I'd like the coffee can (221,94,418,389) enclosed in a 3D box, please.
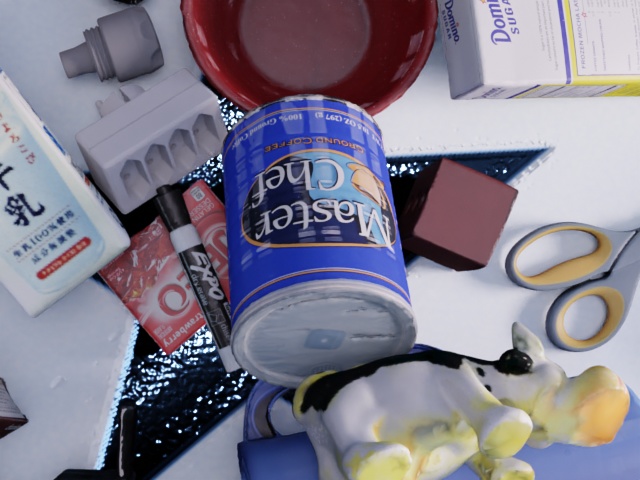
[{"bbox_3d":[-0.004,0.001,0.621,0.102,0.103,0.140,-3,53,-5],"label":"coffee can"}]

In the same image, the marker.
[{"bbox_3d":[-0.072,0.022,0.653,0.020,0.020,0.121,-24,88,-7],"label":"marker"}]

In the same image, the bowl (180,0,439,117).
[{"bbox_3d":[-0.008,-0.144,0.686,0.162,0.055,0.162,0,85,-5],"label":"bowl"}]

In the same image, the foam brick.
[{"bbox_3d":[0.082,-0.014,0.671,0.051,0.078,0.053,24,83,-4],"label":"foam brick"}]

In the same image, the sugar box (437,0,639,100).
[{"bbox_3d":[0.161,-0.139,0.681,0.176,0.048,0.093,-4,84,-22],"label":"sugar box"}]

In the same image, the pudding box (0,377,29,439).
[{"bbox_3d":[-0.227,0.113,0.615,0.090,0.113,0.039,-30,85,-7],"label":"pudding box"}]

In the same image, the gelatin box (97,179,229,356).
[{"bbox_3d":[-0.085,0.017,0.678,0.089,0.030,0.073,-40,89,-7],"label":"gelatin box"}]

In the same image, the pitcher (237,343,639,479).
[{"bbox_3d":[0.074,0.147,0.635,0.242,0.145,0.149,-13,118,-10],"label":"pitcher"}]

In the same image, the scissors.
[{"bbox_3d":[0.224,0.017,0.709,0.201,0.016,0.096,-9,88,-3],"label":"scissors"}]

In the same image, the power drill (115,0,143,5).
[{"bbox_3d":[-0.222,-0.179,0.673,0.187,0.057,0.184,-43,91,-9],"label":"power drill"}]
